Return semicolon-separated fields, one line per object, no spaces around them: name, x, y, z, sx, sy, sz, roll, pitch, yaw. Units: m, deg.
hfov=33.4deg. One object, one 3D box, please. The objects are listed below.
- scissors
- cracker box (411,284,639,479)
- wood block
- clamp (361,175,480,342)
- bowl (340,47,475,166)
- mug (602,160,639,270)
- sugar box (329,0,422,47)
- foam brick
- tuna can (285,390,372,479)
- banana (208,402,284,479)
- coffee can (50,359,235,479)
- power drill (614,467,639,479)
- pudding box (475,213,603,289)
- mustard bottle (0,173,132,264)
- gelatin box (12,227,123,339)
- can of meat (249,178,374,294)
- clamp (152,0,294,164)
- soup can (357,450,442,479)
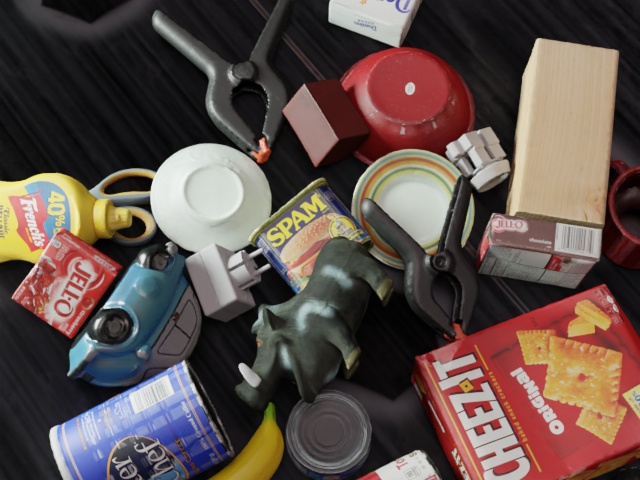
scissors;-0.260;-0.022;1.135;0.201;0.016;0.096;-17;69;-7
cracker box;0.218;0.154;1.030;0.213;0.072;0.164;-20;61;-9
wood block;0.256;-0.099;1.135;0.091;0.090;0.206;10;68;3
clamp;0.107;0.021;1.091;0.120;0.039;0.171;-6;80;-6
bowl;0.095;-0.155;1.174;0.162;0.055;0.162;0;68;-1
mug;0.329;-0.029;1.111;0.093;0.081;0.117;-26;71;-11
sugar box;0.085;-0.318;1.247;0.093;0.048;0.176;21;68;7
foam brick;0.007;-0.128;1.151;0.051;0.053;0.078;-16;71;-41
tuna can;0.008;0.190;1.042;0.086;0.034;0.086;0;68;-1
banana;-0.104;0.237;1.019;0.197;0.037;0.070;-35;34;-16
coffee can;-0.164;0.189;0.995;0.140;0.103;0.103;-27;71;-5
power drill;0.240;0.309;0.984;0.187;0.057;0.184;-6;62;-2
pudding box;0.221;0.012;1.088;0.113;0.090;0.039;11;70;3
mustard bottle;-0.289;-0.020;1.097;0.191;0.058;0.096;-1;91;4
gelatin box;-0.252;0.043;1.066;0.073;0.030;0.089;36;108;-8
can of meat;-0.007;0.001;1.101;0.102;0.057;0.084;-39;77;-2
clamp;-0.098;-0.184;1.191;0.164;0.036;0.210;-6;70;-8
soup can;0.064;0.248;1.000;0.102;0.068;0.068;-24;70;-11
